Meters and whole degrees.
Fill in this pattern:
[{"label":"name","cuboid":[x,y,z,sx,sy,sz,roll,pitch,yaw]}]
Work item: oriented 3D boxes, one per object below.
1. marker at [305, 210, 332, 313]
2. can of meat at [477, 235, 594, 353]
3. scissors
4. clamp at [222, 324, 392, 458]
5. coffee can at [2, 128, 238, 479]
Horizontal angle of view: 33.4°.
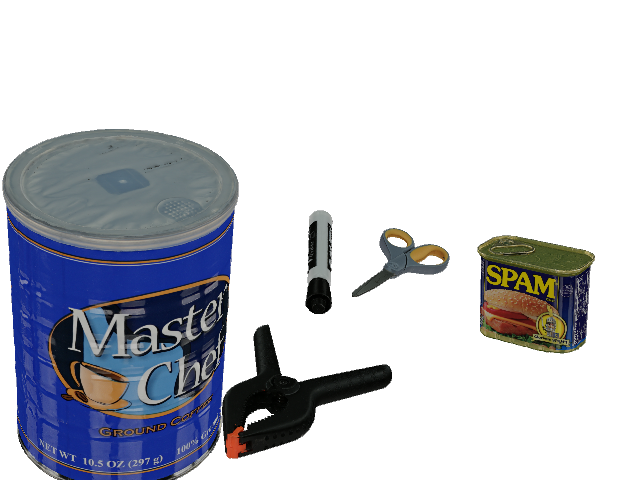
[{"label":"marker","cuboid":[-0.001,0.016,0.803,0.020,0.020,0.121,0,32,1]},{"label":"can of meat","cuboid":[0.193,0.049,0.969,0.102,0.084,0.057,13,25,36]},{"label":"scissors","cuboid":[0.075,0.023,1.255,0.201,0.016,0.096,-11,40,-46]},{"label":"clamp","cuboid":[-0.028,0.159,1.091,0.165,0.036,0.209,12,27,17]},{"label":"coffee can","cuboid":[-0.094,0.032,0.506,0.102,0.140,0.103,5,31,-3]}]
